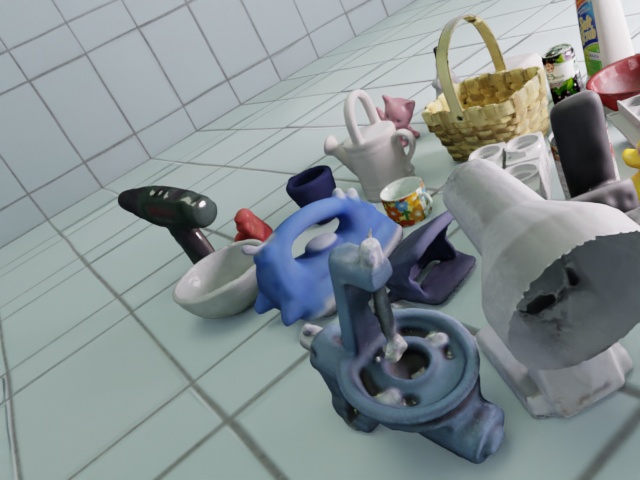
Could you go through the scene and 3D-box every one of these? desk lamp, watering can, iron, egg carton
[{"bbox_3d":[0.176,0.043,0.466,0.118,0.214,0.203,-27,24,0],"label":"desk lamp"},{"bbox_3d":[0.085,-0.173,1.029,0.172,0.194,0.101,-19,25,19],"label":"watering can"},{"bbox_3d":[0.008,0.003,0.818,0.259,0.142,0.118,-39,26,-25],"label":"iron"},{"bbox_3d":[0.392,-0.329,1.181,0.150,0.069,0.107,-40,26,-27],"label":"egg carton"}]

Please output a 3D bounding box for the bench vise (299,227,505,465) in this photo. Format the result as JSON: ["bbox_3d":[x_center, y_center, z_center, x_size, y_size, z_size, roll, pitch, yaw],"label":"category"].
[{"bbox_3d":[0.037,0.094,0.501,0.206,0.220,0.122,-9,30,36],"label":"bench vise"}]

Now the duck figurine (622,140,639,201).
[{"bbox_3d":[0.398,-0.086,0.654,0.104,0.086,0.078,2,37,49],"label":"duck figurine"}]

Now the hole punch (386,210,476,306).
[{"bbox_3d":[0.123,0.020,0.722,0.100,0.091,0.109,2,37,48],"label":"hole punch"}]

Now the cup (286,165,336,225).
[{"bbox_3d":[-0.012,-0.079,1.064,0.092,0.095,0.117,-38,26,-23],"label":"cup"}]

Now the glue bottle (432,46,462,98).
[{"bbox_3d":[0.257,-0.302,1.137,0.078,0.173,0.037,-31,24,-8],"label":"glue bottle"}]

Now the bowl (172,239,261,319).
[{"bbox_3d":[-0.146,0.075,0.918,0.167,0.075,0.167,-23,24,11],"label":"bowl"}]

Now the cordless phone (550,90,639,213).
[{"bbox_3d":[0.258,-0.059,0.625,0.147,0.185,0.094,-24,24,8],"label":"cordless phone"}]

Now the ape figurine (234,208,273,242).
[{"bbox_3d":[-0.129,-0.017,1.066,0.076,0.092,0.077,-37,25,-20],"label":"ape figurine"}]

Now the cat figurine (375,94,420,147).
[{"bbox_3d":[0.161,-0.265,1.234,0.067,0.118,0.127,-34,24,-15],"label":"cat figurine"}]

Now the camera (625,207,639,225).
[{"bbox_3d":[0.361,-0.005,0.510,0.143,0.101,0.136,-26,24,4],"label":"camera"}]

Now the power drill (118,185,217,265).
[{"bbox_3d":[-0.251,-0.008,1.030,0.228,0.209,0.076,-5,32,42],"label":"power drill"}]
